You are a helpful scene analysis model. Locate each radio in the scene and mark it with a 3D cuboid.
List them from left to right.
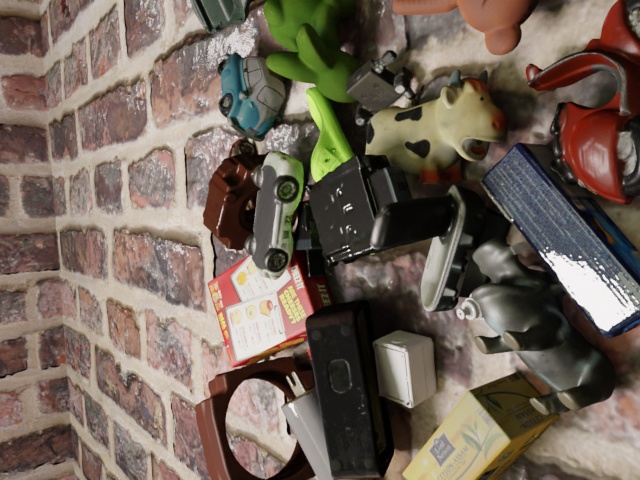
[{"bbox_3d":[0.044,0.203,0.749,0.073,0.131,0.229,-12,84,13],"label":"radio"}]

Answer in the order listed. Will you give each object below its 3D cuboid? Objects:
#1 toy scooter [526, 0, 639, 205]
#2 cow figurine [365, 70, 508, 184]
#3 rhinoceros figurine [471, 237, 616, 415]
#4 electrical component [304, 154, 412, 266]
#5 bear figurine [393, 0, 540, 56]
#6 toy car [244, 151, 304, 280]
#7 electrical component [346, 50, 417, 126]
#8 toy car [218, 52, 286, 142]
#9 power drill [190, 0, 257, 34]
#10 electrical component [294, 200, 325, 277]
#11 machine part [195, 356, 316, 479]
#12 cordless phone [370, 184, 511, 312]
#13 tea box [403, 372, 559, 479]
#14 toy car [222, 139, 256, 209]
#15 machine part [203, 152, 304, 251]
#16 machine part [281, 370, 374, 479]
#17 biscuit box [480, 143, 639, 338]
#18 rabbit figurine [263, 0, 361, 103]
[{"bbox_3d":[0.253,-0.125,0.501,0.135,0.075,0.183,5,96,51],"label":"toy scooter"},{"bbox_3d":[0.136,-0.131,0.645,0.195,0.085,0.127,11,109,51],"label":"cow figurine"},{"bbox_3d":[0.220,0.083,0.543,0.190,0.112,0.073,55,163,15],"label":"rhinoceros figurine"},{"bbox_3d":[0.051,-0.038,0.652,0.134,0.058,0.115,-26,78,45],"label":"electrical component"},{"bbox_3d":[0.163,-0.286,0.585,0.196,0.132,0.120,34,123,24],"label":"bear figurine"},{"bbox_3d":[-0.070,-0.035,0.825,0.074,0.056,0.201,33,122,45],"label":"toy car"},{"bbox_3d":[0.081,-0.196,0.718,0.102,0.078,0.045,-26,49,41],"label":"electrical component"},{"bbox_3d":[-0.111,-0.261,0.938,0.103,0.109,0.161,-21,64,28],"label":"toy car"},{"bbox_3d":[-0.099,-0.390,0.827,0.232,0.207,0.085,7,125,44],"label":"power drill"},{"bbox_3d":[-0.002,-0.003,0.838,0.048,0.075,0.119,-6,85,52],"label":"electrical component"},{"bbox_3d":[-0.092,0.307,0.889,0.087,0.201,0.201,-38,65,50],"label":"machine part"},{"bbox_3d":[0.118,0.017,0.601,0.089,0.184,0.146,32,119,40],"label":"cordless phone"},{"bbox_3d":[0.181,0.238,0.619,0.068,0.098,0.169,52,133,35],"label":"tea box"},{"bbox_3d":[-0.146,-0.096,1.031,0.089,0.053,0.202,-30,72,53],"label":"toy car"},{"bbox_3d":[-0.108,-0.062,0.894,0.056,0.179,0.179,43,126,36],"label":"machine part"},{"bbox_3d":[0.011,0.317,0.837,0.079,0.079,0.243,-41,75,46],"label":"machine part"},{"bbox_3d":[0.249,-0.004,0.531,0.062,0.059,0.203,-53,54,39],"label":"biscuit box"},{"bbox_3d":[0.005,-0.273,0.757,0.121,0.159,0.170,-36,81,37],"label":"rabbit figurine"}]
